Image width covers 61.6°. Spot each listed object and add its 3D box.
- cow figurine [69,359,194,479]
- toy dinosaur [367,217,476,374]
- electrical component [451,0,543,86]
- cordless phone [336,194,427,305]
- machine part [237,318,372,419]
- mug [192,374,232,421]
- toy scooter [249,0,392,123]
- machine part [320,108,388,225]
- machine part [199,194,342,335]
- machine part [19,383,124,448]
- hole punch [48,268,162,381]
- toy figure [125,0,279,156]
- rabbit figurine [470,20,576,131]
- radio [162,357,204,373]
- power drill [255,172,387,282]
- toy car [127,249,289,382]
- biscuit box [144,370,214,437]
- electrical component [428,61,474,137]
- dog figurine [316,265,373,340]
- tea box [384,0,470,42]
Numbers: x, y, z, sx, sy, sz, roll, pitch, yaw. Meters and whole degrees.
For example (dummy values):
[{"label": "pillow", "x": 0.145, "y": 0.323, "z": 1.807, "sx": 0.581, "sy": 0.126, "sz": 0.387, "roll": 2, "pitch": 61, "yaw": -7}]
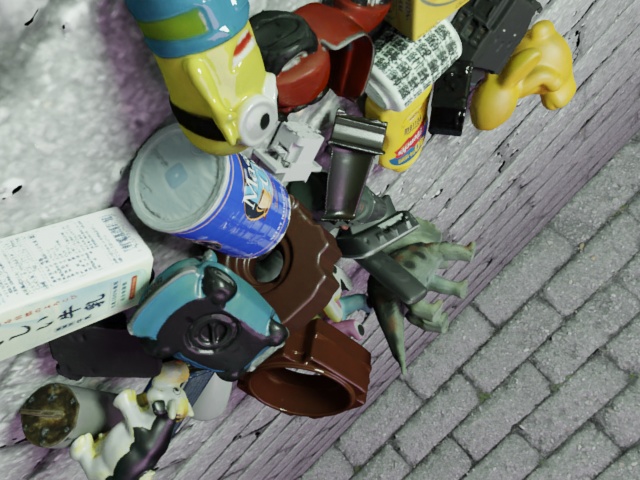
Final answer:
[{"label": "cow figurine", "x": -0.210, "y": 0.228, "z": 0.650, "sx": 0.167, "sy": 0.098, "sz": 0.068, "roll": -46, "pitch": 157, "yaw": 0}, {"label": "toy dinosaur", "x": 0.159, "y": 0.076, "z": 0.981, "sx": 0.405, "sy": 0.192, "sz": 0.131, "roll": -37, "pitch": 132, "yaw": -48}, {"label": "electrical component", "x": 0.224, "y": -0.275, "z": 0.725, "sx": 0.115, "sy": 0.058, "sz": 0.134, "roll": -12, "pitch": 141, "yaw": -47}, {"label": "cordless phone", "x": 0.131, "y": 0.020, "z": 0.911, "sx": 0.146, "sy": 0.184, "sz": 0.088, "roll": -26, "pitch": 147, "yaw": -34}, {"label": "machine part", "x": -0.029, "y": 0.226, "z": 0.923, "sx": 0.201, "sy": 0.087, "sz": 0.201, "roll": -29, "pitch": 124, "yaw": 37}, {"label": "mug", "x": -0.179, "y": 0.236, "z": 0.914, "sx": 0.109, "sy": 0.081, "sz": 0.107, "roll": -19, "pitch": 138, "yaw": -46}, {"label": "toy scooter", "x": 0.000, "y": -0.172, "z": 0.522, "sx": 0.184, "sy": 0.075, "sz": 0.135, "roll": -40, "pitch": 156, "yaw": -20}, {"label": "machine part", "x": 0.037, "y": -0.084, "z": 0.659, "sx": 0.084, "sy": 0.039, "sz": 0.138, "roll": 12, "pitch": 102, "yaw": -20}, {"label": "machine part", "x": -0.064, "y": 0.030, "z": 0.644, "sx": 0.179, "sy": 0.179, "sz": 0.056, "roll": -44, "pitch": 155, "yaw": 2}, {"label": "machine part", "x": -0.307, "y": 0.237, "z": 0.714, "sx": 0.079, "sy": 0.079, "sz": 0.243, "roll": -42, "pitch": 157, "yaw": -5}, {"label": "hole punch", "x": -0.234, "y": 0.092, "z": 0.597, "sx": 0.116, "sy": 0.092, "sz": 0.142, "roll": 2, "pitch": 143, "yaw": -14}, {"label": "toy figure", "x": -0.087, "y": -0.145, "z": 0.394, "sx": 0.082, "sy": 0.089, "sz": 0.179, "roll": -46, "pitch": 136, "yaw": -24}, {"label": "rabbit figurine", "x": 0.304, "y": -0.242, "z": 0.828, "sx": 0.173, "sy": 0.122, "sz": 0.162, "roll": -41, "pitch": 152, "yaw": -5}, {"label": "radio", "x": -0.148, "y": 0.121, "z": 0.773, "sx": 0.131, "sy": 0.073, "sz": 0.229, "roll": -51, "pitch": 155, "yaw": 15}, {"label": "power drill", "x": -0.002, "y": -0.002, "z": 0.795, "sx": 0.207, "sy": 0.086, "sz": 0.232, "roll": -44, "pitch": 155, "yaw": 11}, {"label": "toy car", "x": -0.111, "y": 0.068, "z": 0.552, "sx": 0.109, "sy": 0.103, "sz": 0.161, "roll": -43, "pitch": 130, "yaw": 13}, {"label": "biscuit box", "x": -0.245, "y": 0.258, "z": 0.865, "sx": 0.063, "sy": 0.059, "sz": 0.202, "roll": -7, "pitch": 137, "yaw": -55}, {"label": "electrical component", "x": 0.173, "y": -0.178, "z": 0.723, "sx": 0.119, "sy": 0.048, "sz": 0.075, "roll": 66, "pitch": 36, "yaw": -68}, {"label": "dog figurine", "x": -0.025, "y": 0.151, "z": 0.984, "sx": 0.219, "sy": 0.191, "sz": 0.108, "roll": -30, "pitch": -154, "yaw": 32}, {"label": "tea box", "x": 0.134, "y": -0.294, "z": 0.537, "sx": 0.169, "sy": 0.068, "sz": 0.098, "roll": -39, "pitch": 157, "yaw": -8}]
